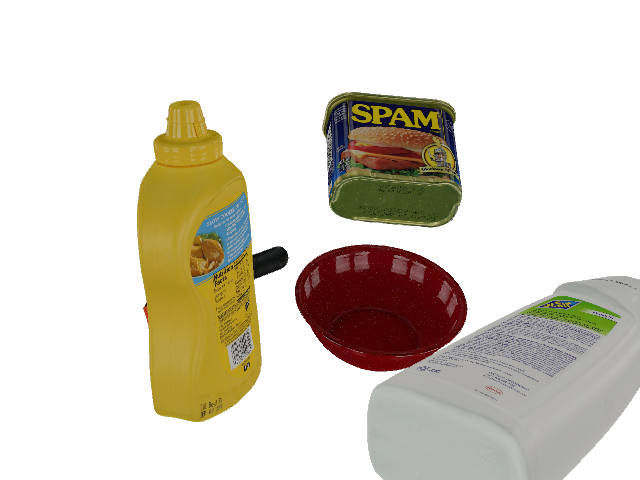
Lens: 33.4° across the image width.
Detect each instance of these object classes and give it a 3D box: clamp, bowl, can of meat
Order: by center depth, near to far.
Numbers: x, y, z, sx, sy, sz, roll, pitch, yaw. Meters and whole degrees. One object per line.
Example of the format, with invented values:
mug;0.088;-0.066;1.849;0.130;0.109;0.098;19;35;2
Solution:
can of meat;0.054;-0.060;0.806;0.102;0.084;0.057;4;-38;-8
bowl;0.054;0.073;1.008;0.162;0.055;0.162;4;37;-3
clamp;-0.116;0.044;1.152;0.120;0.039;0.171;-5;26;35

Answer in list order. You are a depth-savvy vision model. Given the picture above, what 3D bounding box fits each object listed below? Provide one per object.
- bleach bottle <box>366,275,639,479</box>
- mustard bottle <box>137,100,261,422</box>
bleach bottle;0.141;0.074;0.613;0.103;0.068;0.250;18;28;39
mustard bottle;-0.076;0.009;0.662;0.058;0.192;0.096;7;23;23
